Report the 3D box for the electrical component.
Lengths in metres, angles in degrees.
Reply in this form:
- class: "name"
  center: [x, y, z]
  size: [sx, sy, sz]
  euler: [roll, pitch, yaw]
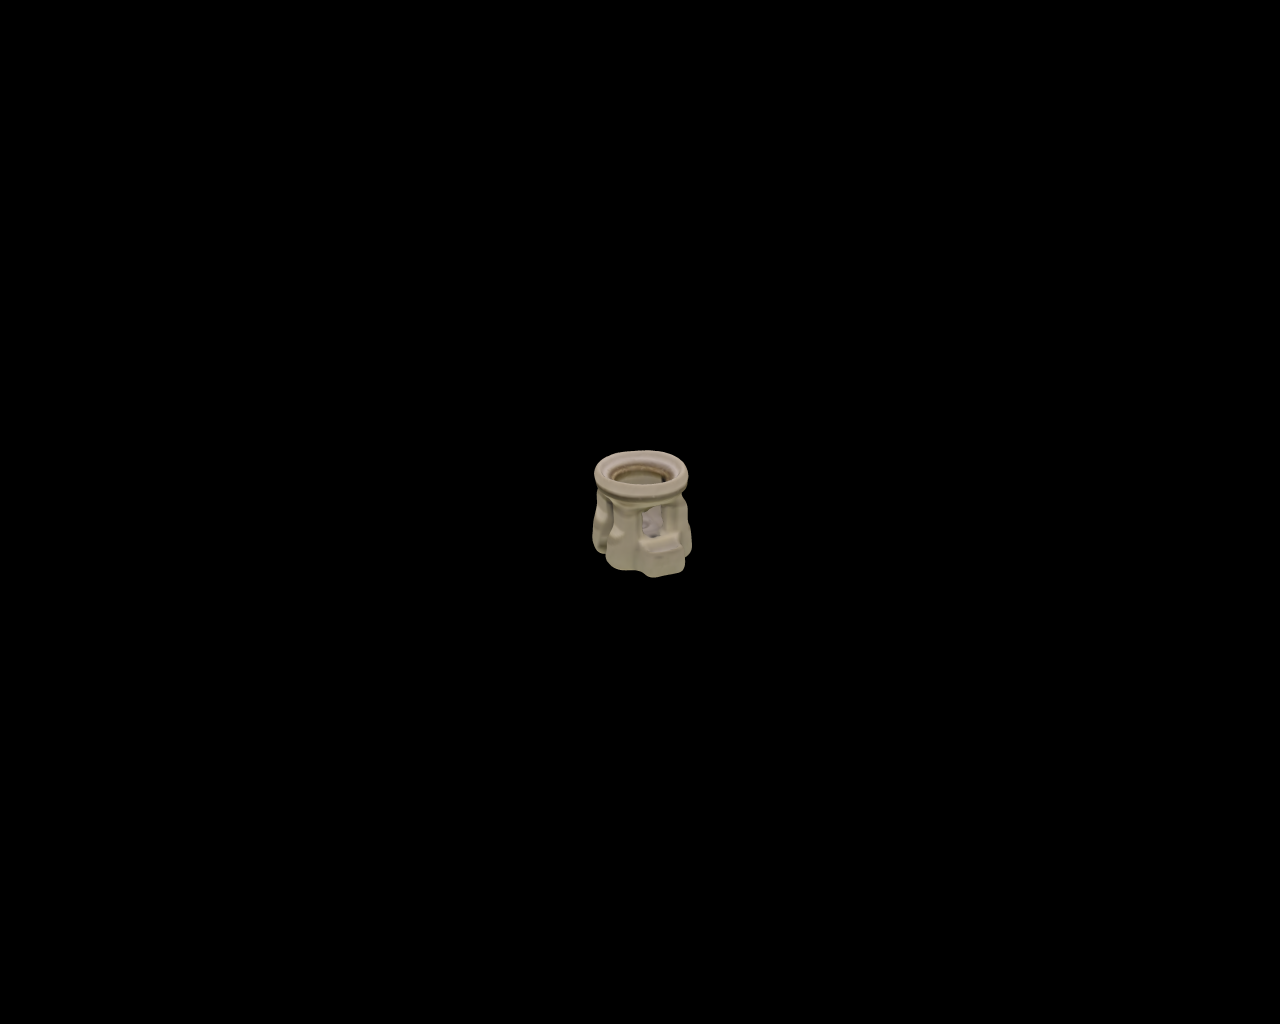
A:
- class: "electrical component"
  center: [0.001, -0.003, 0.650]
  size: [0.058, 0.056, 0.078]
  euler: [-11, 29, -21]
